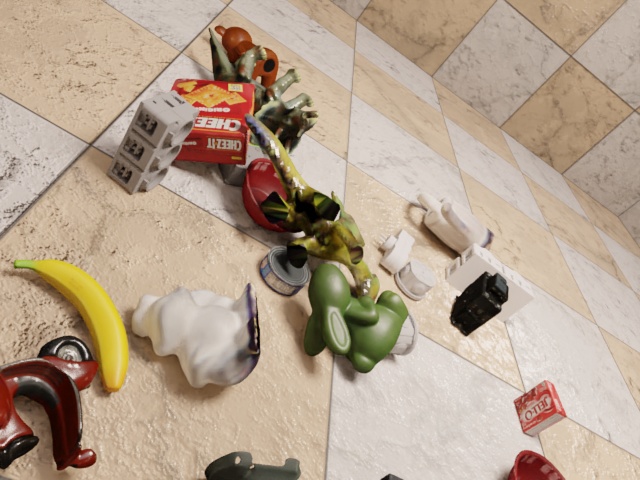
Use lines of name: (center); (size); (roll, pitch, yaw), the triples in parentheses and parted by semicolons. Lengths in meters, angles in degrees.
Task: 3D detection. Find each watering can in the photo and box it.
watering can: (0.346, -0.038, 1.316); (0.224, 0.103, 0.350); (40, 8, -4)

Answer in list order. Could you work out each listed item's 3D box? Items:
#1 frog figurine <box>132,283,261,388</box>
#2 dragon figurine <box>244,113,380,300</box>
frog figurine: (-0.158, 0.124, 0.666); (0.159, 0.120, 0.141); (-6, 53, -4)
dragon figurine: (0.003, -0.049, 0.966); (0.413, 0.121, 0.243); (64, 15, 7)
